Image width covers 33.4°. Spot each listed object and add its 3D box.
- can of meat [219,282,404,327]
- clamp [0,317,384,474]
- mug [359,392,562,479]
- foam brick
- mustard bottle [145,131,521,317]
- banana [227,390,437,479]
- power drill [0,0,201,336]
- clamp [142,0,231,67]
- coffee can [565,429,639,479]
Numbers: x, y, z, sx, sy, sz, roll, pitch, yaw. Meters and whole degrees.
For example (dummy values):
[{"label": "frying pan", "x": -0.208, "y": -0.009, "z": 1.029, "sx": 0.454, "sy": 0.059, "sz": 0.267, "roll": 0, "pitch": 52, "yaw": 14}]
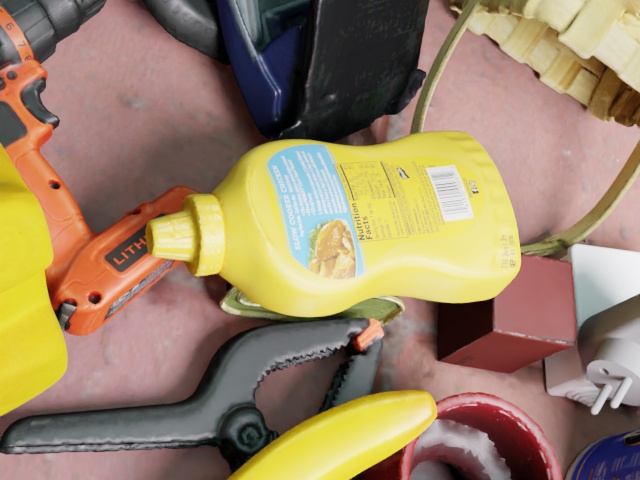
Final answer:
[{"label": "can of meat", "x": -0.004, "y": 0.001, "z": 0.617, "sx": 0.102, "sy": 0.058, "sz": 0.084, "roll": 8, "pitch": 66, "yaw": -18}, {"label": "clamp", "x": -0.051, "y": 0.103, "z": 0.571, "sx": 0.164, "sy": 0.036, "sz": 0.209, "roll": 45, "pitch": 65, "yaw": -1}, {"label": "mug", "x": 0.061, "y": 0.142, "z": 0.573, "sx": 0.117, "sy": 0.082, "sz": 0.093, "roll": -33, "pitch": 84, "yaw": -28}, {"label": "foam brick", "x": 0.108, "y": 0.043, "z": 0.631, "sx": 0.053, "sy": 0.078, "sz": 0.051, "roll": 11, "pitch": 68, "yaw": -16}, {"label": "mustard bottle", "x": 0.005, "y": -0.008, "z": 0.556, "sx": 0.191, "sy": 0.058, "sz": 0.096, "roll": -5, "pitch": 63, "yaw": -23}, {"label": "banana", "x": -0.024, "y": 0.139, "z": 0.517, "sx": 0.070, "sy": 0.037, "sz": 0.197, "roll": 30, "pitch": 69, "yaw": 27}, {"label": "power drill", "x": -0.143, "y": -0.056, "z": 0.587, "sx": 0.187, "sy": 0.057, "sz": 0.184, "roll": 46, "pitch": 65, "yaw": 4}, {"label": "clamp", "x": -0.103, "y": -0.169, "z": 0.625, "sx": 0.171, "sy": 0.039, "sz": 0.120, "roll": 50, "pitch": 38, "yaw": -12}, {"label": "coffee can", "x": 0.216, "y": 0.148, "z": 0.596, "sx": 0.102, "sy": 0.140, "sz": 0.103, "roll": 7, "pitch": 68, "yaw": -18}]
